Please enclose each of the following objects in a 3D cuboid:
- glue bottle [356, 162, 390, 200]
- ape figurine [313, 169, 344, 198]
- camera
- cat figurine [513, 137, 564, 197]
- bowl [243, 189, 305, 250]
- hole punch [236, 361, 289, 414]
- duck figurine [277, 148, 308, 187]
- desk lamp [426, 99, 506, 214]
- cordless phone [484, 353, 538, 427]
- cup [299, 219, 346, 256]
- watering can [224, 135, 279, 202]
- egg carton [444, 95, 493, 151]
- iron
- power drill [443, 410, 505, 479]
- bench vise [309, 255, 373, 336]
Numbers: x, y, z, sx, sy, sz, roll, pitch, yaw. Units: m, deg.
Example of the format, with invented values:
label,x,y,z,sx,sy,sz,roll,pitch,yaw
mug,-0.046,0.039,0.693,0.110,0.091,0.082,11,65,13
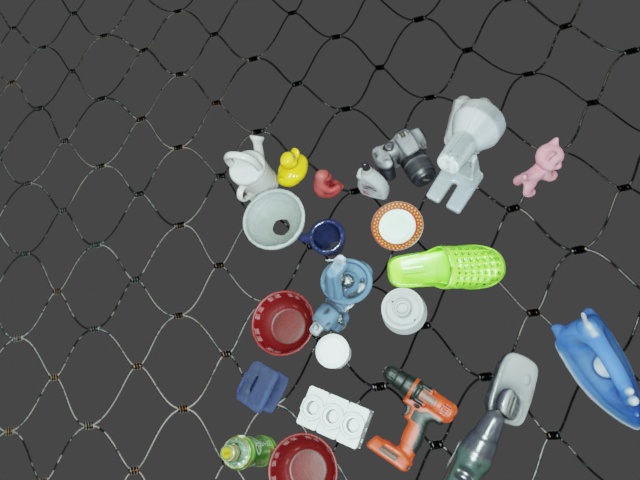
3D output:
label,x,y,z,sx,sy,sz,roll,pitch,yaw
glue bottle,0.123,-0.151,1.408,0.078,0.173,0.037,13,75,19
ape figurine,0.013,-0.152,1.481,0.076,0.092,0.077,-25,67,5
camera,0.219,-0.199,1.439,0.143,0.101,0.136,-29,67,4
cat figurine,0.520,-0.175,1.344,0.128,0.118,0.067,-39,67,0
bowl,-0.110,-0.044,1.486,0.167,0.075,0.167,-4,71,13
hole punch,-0.145,0.348,1.352,0.101,0.091,0.109,22,78,20
duck figurine,-0.082,-0.198,1.525,0.077,0.086,0.105,30,81,22
desk lamp,0.339,-0.197,1.346,0.117,0.214,0.203,29,81,22
cordless phone,0.396,0.303,1.177,0.094,0.185,0.148,15,76,19
cup,0.013,0.005,1.426,0.117,0.095,0.092,-3,71,14
watering can,-0.185,-0.190,1.490,0.100,0.194,0.173,-10,69,11
egg carton,0.378,-0.293,1.447,0.107,0.069,0.150,11,75,18
iron,0.587,0.262,1.165,0.118,0.142,0.258,-28,67,4
power drill,0.298,0.445,1.141,0.075,0.209,0.230,27,80,21
bench vise,0.047,0.124,1.309,0.121,0.220,0.207,12,75,18
